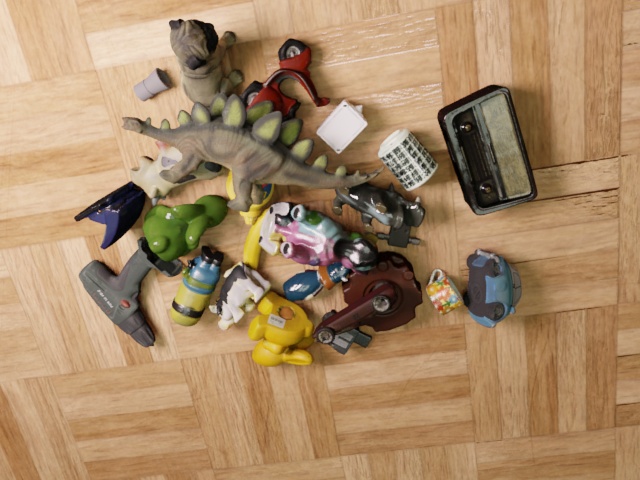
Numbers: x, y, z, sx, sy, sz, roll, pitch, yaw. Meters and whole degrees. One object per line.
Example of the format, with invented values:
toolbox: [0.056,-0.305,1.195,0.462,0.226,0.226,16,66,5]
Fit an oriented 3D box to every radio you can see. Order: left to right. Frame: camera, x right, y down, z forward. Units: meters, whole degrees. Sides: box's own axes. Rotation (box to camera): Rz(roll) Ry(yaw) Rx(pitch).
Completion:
radio: [0.323,-0.170,1.043,0.131,0.073,0.229,-20,107,9]

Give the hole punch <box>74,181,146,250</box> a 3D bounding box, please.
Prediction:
hole punch: [-0.413,-0.054,1.094,0.116,0.142,0.092,-27,105,26]

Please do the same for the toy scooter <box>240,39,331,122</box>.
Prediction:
toy scooter: [-0.061,-0.275,1.025,0.135,0.075,0.184,42,102,-11]

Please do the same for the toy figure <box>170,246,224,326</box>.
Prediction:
toy figure: [-0.269,0.103,1.163,0.082,0.089,0.180,31,111,0]

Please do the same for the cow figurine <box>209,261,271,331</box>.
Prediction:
cow figurine: [-0.188,0.124,1.165,0.098,0.068,0.167,44,118,0]

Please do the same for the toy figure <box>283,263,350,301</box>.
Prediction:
toy figure: [-0.004,0.084,1.160,0.154,0.058,0.064,-22,100,10]

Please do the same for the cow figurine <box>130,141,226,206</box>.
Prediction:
cow figurine: [-0.285,-0.144,1.080,0.195,0.085,0.127,-9,104,4]

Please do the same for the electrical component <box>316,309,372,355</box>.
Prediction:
electrical component: [0.059,0.216,1.211,0.119,0.048,0.074,31,109,-7]

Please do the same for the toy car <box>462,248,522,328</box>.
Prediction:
toy car: [0.370,0.098,1.133,0.103,0.109,0.161,-4,99,-19]

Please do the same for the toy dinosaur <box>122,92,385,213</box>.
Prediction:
toy dinosaur: [-0.123,-0.153,0.983,0.471,0.105,0.198,18,111,-11]

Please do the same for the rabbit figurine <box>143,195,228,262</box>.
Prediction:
rabbit figurine: [-0.269,-0.042,1.092,0.170,0.159,0.121,-32,96,-3]

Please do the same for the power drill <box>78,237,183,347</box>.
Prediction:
power drill: [-0.397,0.106,1.182,0.207,0.086,0.232,-40,101,23]

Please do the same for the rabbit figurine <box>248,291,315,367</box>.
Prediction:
rabbit figurine: [-0.089,0.219,1.200,0.162,0.122,0.173,19,124,-13]

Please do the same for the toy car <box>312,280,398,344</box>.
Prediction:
toy car: [0.073,0.153,1.108,0.202,0.089,0.053,-34,101,16]

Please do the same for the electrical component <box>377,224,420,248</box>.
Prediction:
electrical component: [0.168,-0.017,1.134,0.094,0.021,0.063,10,110,-1]

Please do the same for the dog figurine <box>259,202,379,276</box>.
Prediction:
dog figurine: [0.010,0.005,1.068,0.219,0.192,0.108,17,88,-32]

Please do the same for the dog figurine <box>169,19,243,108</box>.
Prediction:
dog figurine: [-0.217,-0.301,0.960,0.121,0.191,0.172,-7,111,5]

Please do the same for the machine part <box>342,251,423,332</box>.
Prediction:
machine part: [0.135,0.115,1.166,0.179,0.056,0.179,1,111,3]

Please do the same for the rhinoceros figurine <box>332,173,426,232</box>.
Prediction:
rhinoceros figurine: [0.116,-0.072,1.076,0.190,0.112,0.073,22,127,7]
